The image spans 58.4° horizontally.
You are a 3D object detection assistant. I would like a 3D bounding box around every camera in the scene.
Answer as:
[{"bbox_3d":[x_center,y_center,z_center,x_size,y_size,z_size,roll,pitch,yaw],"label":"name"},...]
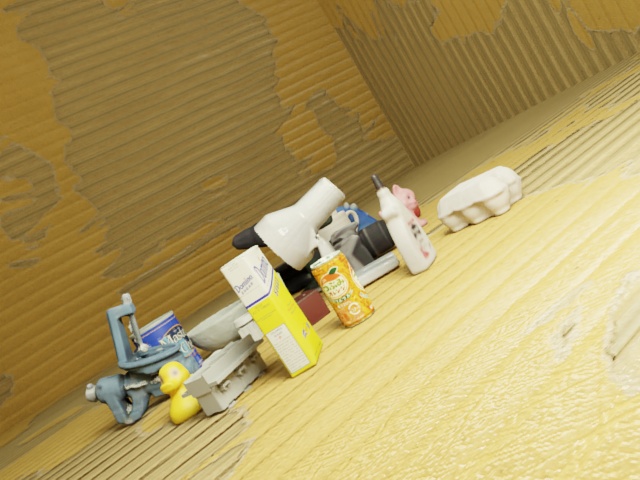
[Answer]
[{"bbox_3d":[0.094,0.006,1.246,0.136,0.101,0.143,-30,4,9],"label":"camera"}]

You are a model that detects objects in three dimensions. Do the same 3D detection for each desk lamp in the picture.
[{"bbox_3d":[0.010,0.004,1.085,0.203,0.213,0.118,-31,5,4],"label":"desk lamp"}]

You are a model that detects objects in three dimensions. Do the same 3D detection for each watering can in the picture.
[{"bbox_3d":[0.028,-0.037,1.570,0.100,0.194,0.173,-27,6,42],"label":"watering can"}]

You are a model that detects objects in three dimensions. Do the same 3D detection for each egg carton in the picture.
[{"bbox_3d":[0.286,-0.074,1.031,0.107,0.069,0.150,-35,6,-41],"label":"egg carton"}]

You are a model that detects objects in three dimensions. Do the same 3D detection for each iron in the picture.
[{"bbox_3d":[0.065,-0.041,1.718,0.257,0.141,0.119,-28,5,35],"label":"iron"}]

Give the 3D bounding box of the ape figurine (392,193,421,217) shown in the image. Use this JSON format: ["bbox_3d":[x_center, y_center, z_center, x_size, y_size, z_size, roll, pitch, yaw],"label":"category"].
[{"bbox_3d":[0.218,-0.088,1.518,0.076,0.092,0.078,-31,4,0],"label":"ape figurine"}]

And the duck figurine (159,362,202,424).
[{"bbox_3d":[-0.220,0.233,0.915,0.077,0.086,0.104,-30,4,10],"label":"duck figurine"}]

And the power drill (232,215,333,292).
[{"bbox_3d":[-0.055,0.028,1.296,0.229,0.208,0.075,-31,5,2],"label":"power drill"}]

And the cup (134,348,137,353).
[{"bbox_3d":[-0.408,0.297,1.438,0.091,0.095,0.118,-31,4,4],"label":"cup"}]

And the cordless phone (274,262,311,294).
[{"bbox_3d":[-0.079,0.038,1.504,0.147,0.185,0.094,-30,5,15],"label":"cordless phone"}]

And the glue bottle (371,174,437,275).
[{"bbox_3d":[0.129,-0.031,0.930,0.037,0.173,0.078,-29,5,27],"label":"glue bottle"}]

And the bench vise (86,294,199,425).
[{"bbox_3d":[-0.367,0.228,1.094,0.208,0.220,0.121,-33,5,-18],"label":"bench vise"}]

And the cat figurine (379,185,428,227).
[{"bbox_3d":[0.187,-0.069,1.341,0.128,0.118,0.067,-34,5,-31],"label":"cat figurine"}]

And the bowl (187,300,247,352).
[{"bbox_3d":[-0.217,0.204,1.302,0.167,0.075,0.167,-31,4,3],"label":"bowl"}]
